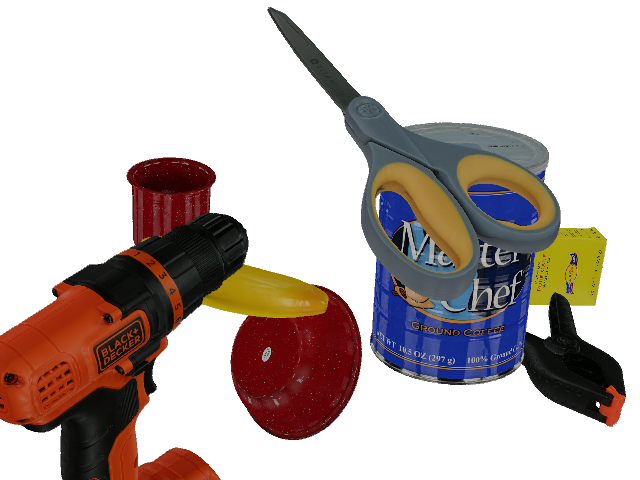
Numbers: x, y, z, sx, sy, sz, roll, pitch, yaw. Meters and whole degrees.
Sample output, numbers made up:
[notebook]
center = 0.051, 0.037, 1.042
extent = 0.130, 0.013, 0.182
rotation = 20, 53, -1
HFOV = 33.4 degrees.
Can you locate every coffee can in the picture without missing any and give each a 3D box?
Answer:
[coffee can]
center = 0.086, 0.006, 0.682
extent = 0.103, 0.140, 0.103
rotation = 2, 22, -1

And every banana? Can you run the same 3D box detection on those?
[banana]
center = -0.084, 0.025, 0.825
extent = 0.069, 0.037, 0.198
rotation = -18, 27, -41

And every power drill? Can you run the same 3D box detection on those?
[power drill]
center = -0.103, 0.092, 0.620
extent = 0.057, 0.188, 0.184
rotation = 20, 39, 36

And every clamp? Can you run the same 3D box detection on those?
[clamp]
center = 0.211, 0.096, 0.928
extent = 0.120, 0.039, 0.172
rotation = -18, 39, -28

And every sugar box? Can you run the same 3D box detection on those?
[sugar box]
center = 0.254, 0.031, 1.306
extent = 0.176, 0.093, 0.048
rotation = 0, 22, -10

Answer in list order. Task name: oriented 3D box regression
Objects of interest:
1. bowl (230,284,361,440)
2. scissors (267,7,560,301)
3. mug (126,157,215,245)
[bowl]
center = -0.038, 0.118, 1.077
extent = 0.162, 0.162, 0.055
rotation = 0, -14, 40
[scissors]
center = 0.042, -0.052, 0.495
extent = 0.096, 0.202, 0.016
rotation = -5, -43, -14
[mug]
center = -0.162, -0.039, 1.146
extent = 0.093, 0.081, 0.117
rotation = -4, 29, -16
